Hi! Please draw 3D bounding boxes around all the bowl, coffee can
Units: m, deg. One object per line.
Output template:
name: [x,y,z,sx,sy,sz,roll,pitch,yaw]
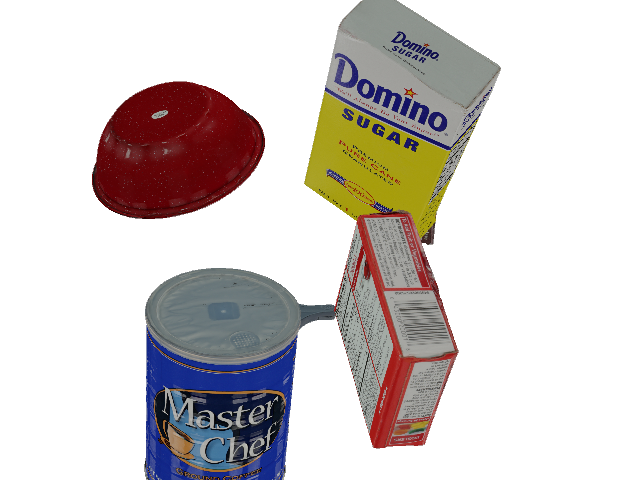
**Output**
bowl: [-0.133,-0.092,0.942,0.162,0.055,0.162,-9,42,8]
coffee can: [-0.070,0.105,0.737,0.103,0.140,0.103,4,31,-3]

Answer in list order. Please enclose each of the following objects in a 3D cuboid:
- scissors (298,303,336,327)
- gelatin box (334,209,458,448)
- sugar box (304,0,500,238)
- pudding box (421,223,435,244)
scissors: [-0.001,0.088,1.190,0.201,0.016,0.096,4,22,0]
gelatin box: [0.034,0.042,0.508,0.030,0.089,0.073,-3,-43,-13]
sugar box: [0.045,-0.069,0.684,0.093,0.048,0.176,35,-26,12]
pudding box: [0.091,-0.064,0.978,0.039,0.090,0.113,3,36,5]
